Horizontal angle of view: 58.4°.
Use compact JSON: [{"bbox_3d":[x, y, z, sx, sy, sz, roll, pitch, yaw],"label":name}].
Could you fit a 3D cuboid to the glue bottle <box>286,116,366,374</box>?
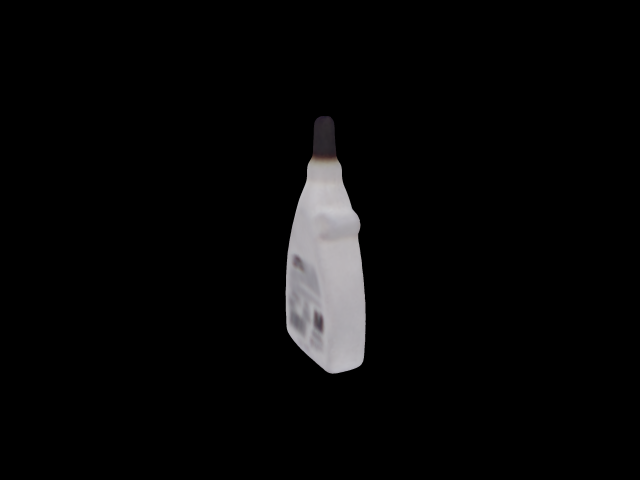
[{"bbox_3d":[0.004,0.001,0.400,0.037,0.173,0.078,-11,23,-26],"label":"glue bottle"}]
